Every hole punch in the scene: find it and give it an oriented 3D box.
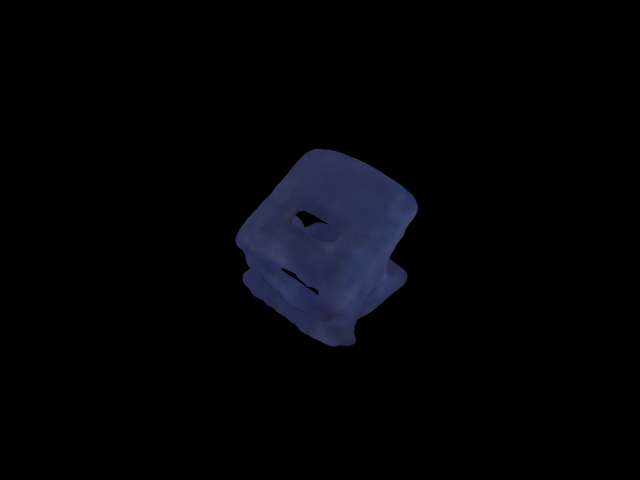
[{"bbox_3d":[0.004,0.001,0.400,0.108,0.091,0.101,31,49,31],"label":"hole punch"}]
